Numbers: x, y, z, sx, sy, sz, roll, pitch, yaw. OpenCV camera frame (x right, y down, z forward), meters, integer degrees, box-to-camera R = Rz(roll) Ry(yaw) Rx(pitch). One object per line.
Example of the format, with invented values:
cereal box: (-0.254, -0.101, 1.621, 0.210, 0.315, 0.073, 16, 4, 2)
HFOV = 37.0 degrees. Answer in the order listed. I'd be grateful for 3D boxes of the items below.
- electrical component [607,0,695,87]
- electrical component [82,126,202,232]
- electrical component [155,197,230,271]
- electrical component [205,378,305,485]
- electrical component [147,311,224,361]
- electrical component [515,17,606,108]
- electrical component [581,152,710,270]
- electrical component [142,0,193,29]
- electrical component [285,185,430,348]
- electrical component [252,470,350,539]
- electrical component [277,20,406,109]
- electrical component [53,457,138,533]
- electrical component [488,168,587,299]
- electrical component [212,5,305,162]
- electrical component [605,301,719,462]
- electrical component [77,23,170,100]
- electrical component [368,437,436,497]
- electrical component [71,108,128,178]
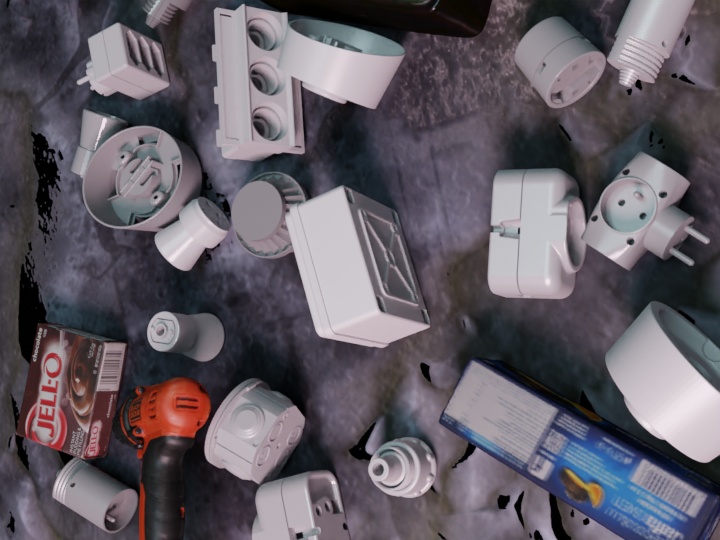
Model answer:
electrical component: (0.214, -0.175, 0.800, 0.043, 0.043, 0.081, 26, 95, 28)
electrical component: (-0.198, -0.082, 0.993, 0.099, 0.064, 0.099, -4, 81, 27)
electrical component: (-0.151, -0.033, 0.972, 0.055, 0.045, 0.045, -41, 66, 16)
electrical component: (-0.087, 0.135, 0.895, 0.051, 0.080, 0.080, 25, 95, 23)
electrical component: (-0.156, 0.057, 0.950, 0.044, 0.065, 0.044, -5, 80, 27)
electrical component: (0.152, -0.160, 0.825, 0.055, 0.055, 0.047, -44, 62, 16)
electrical component: (0.214, -0.033, 0.779, 0.079, 0.044, 0.077, 38, 100, 27)
electrical component: (-0.179, -0.266, 1.022, 0.043, 0.043, 0.081, 40, 102, 27)
electrical component: (0.000, 0.000, 0.851, 0.056, 0.109, 0.108, -22, 73, 21)
electrical component: (-0.048, 0.216, 0.875, 0.059, 0.054, 0.095, -19, 74, 24)
electrical component: (-0.018, -0.175, 0.895, 0.099, 0.099, 0.064, 29, 103, 28)
electrical component: (-0.249, 0.204, 0.989, 0.081, 0.043, 0.043, 22, 93, 29)
electrical component: (0.135, -0.027, 0.814, 0.059, 0.054, 0.095, 1, 83, 28)
electrical component: (-0.094, -0.161, 0.946, 0.063, 0.079, 0.121, -20, 71, 55)
electrical component: (0.215, 0.081, 0.729, 0.060, 0.108, 0.108, -48, 64, 21)
electrical component: (-0.235, -0.191, 1.027, 0.077, 0.066, 0.047, -21, 73, 24)
electrical component: (0.028, 0.155, 0.839, 0.048, 0.062, 0.048, -4, 81, 27)
electrical component: (-0.256, -0.119, 1.043, 0.044, 0.044, 0.065, 23, 99, 29)
